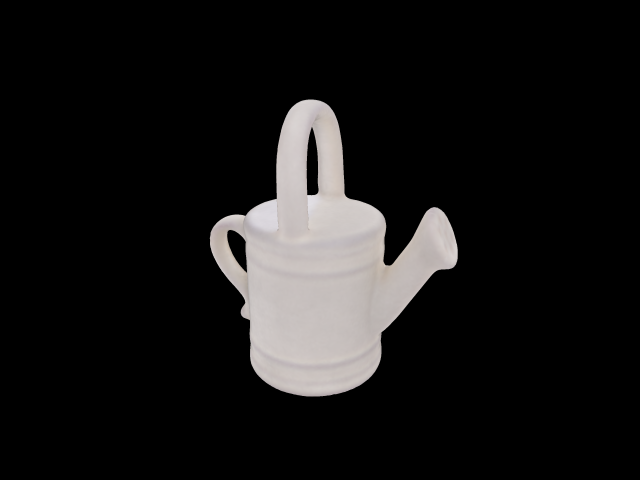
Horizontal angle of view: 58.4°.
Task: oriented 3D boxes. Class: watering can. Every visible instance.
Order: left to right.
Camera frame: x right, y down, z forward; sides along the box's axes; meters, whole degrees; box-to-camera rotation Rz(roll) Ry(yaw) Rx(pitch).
[{"bbox_3d":[0.004,0.001,0.402,0.173,0.194,0.101,-1,22,-1],"label":"watering can"}]
